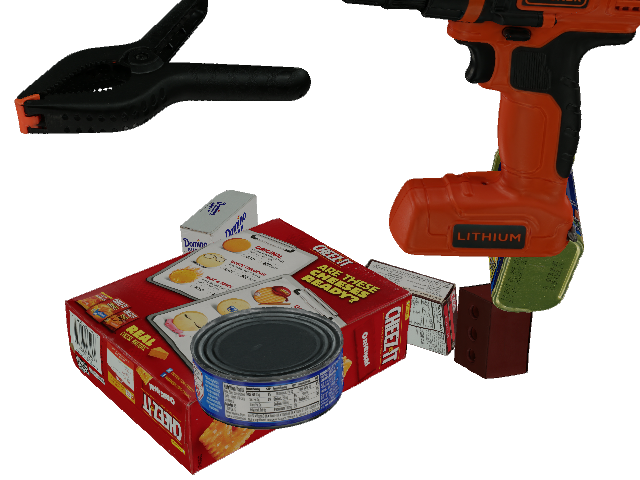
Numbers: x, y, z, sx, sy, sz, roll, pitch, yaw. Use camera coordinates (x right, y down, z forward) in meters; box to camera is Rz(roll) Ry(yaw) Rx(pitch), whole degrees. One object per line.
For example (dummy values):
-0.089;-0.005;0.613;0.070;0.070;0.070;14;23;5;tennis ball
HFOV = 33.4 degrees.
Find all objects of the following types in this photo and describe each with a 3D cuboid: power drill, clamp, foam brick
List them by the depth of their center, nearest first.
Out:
0.084;-0.081;0.579;0.184;0.188;0.057;2;35;-5;power drill
-0.123;-0.121;0.802;0.209;0.036;0.165;-29;48;-31;clamp
0.163;0.084;1.007;0.051;0.078;0.053;-7;18;-29;foam brick

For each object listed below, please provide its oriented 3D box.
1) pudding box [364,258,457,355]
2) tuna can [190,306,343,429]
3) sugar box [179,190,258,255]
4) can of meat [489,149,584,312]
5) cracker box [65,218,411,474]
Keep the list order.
0.103;0.077;1.234;0.114;0.090;0.039;15;46;26;pudding box
-0.029;0.070;0.600;0.086;0.034;0.086;-2;22;1;tuna can
-0.103;0.043;1.142;0.048;0.176;0.093;12;33;25;sugar box
0.151;-0.008;0.766;0.057;0.084;0.102;3;-36;0;can of meat
-0.062;0.071;0.824;0.213;0.072;0.164;-22;37;-36;cracker box
